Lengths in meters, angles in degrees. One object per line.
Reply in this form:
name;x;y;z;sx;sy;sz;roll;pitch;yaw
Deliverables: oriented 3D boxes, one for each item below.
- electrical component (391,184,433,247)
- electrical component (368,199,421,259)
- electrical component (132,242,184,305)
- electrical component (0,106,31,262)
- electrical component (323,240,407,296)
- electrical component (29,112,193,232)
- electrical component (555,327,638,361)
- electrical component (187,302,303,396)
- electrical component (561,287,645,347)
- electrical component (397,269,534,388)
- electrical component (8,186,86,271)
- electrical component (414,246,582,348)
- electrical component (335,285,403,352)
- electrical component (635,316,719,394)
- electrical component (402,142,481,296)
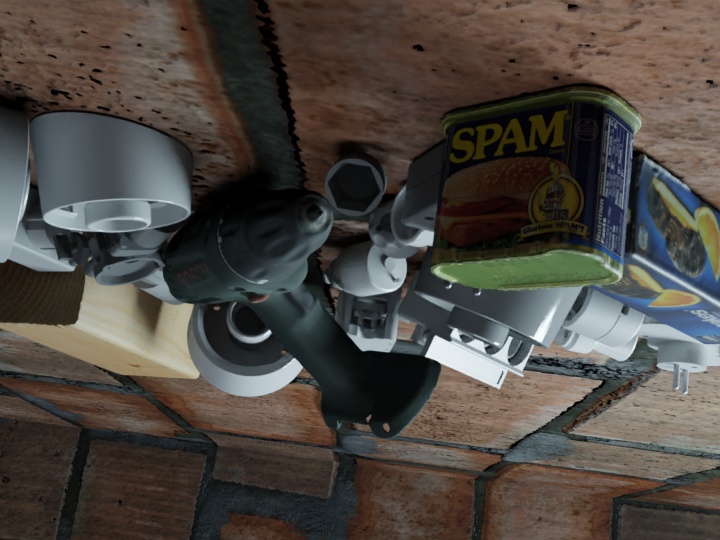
electrical component;0.049;-0.032;0.668;0.046;0.040;0.040;11;166;-33
electrical component;0.027;-0.024;0.717;0.035;0.035;0.061;4;167;14
electrical component;-0.166;-0.003;0.873;0.043;0.043;0.081;2;164;21
electrical component;-0.228;-0.053;0.624;0.064;0.099;0.099;8;166;-26
electrical component;0.000;0.000;0.806;0.040;0.040;0.078;19;161;-36
electrical component;-0.153;-0.058;0.669;0.099;0.064;0.099;-5;171;-1
electrical component;0.192;0.047;0.876;0.055;0.045;0.045;12;164;-12
electrical component;-0.092;0.047;0.908;0.108;0.108;0.060;9;159;-4
electrical component;0.172;0.024;0.782;0.047;0.055;0.055;18;162;-21
electrical component;0.089;0.042;0.867;0.063;0.078;0.121;24;178;39
electrical component;-0.232;-0.033;0.788;0.076;0.047;0.083;0;163;28
electrical component;0.088;0.018;0.727;0.108;0.060;0.108;23;177;1
electrical component;0.005;0.037;0.911;0.050;0.055;0.089;8;165;-3
electrical component;0.249;0.058;0.829;0.052;0.073;0.138;-3;161;36
electrical component;0.062;-0.024;0.616;0.066;0.076;0.047;14;164;-21
